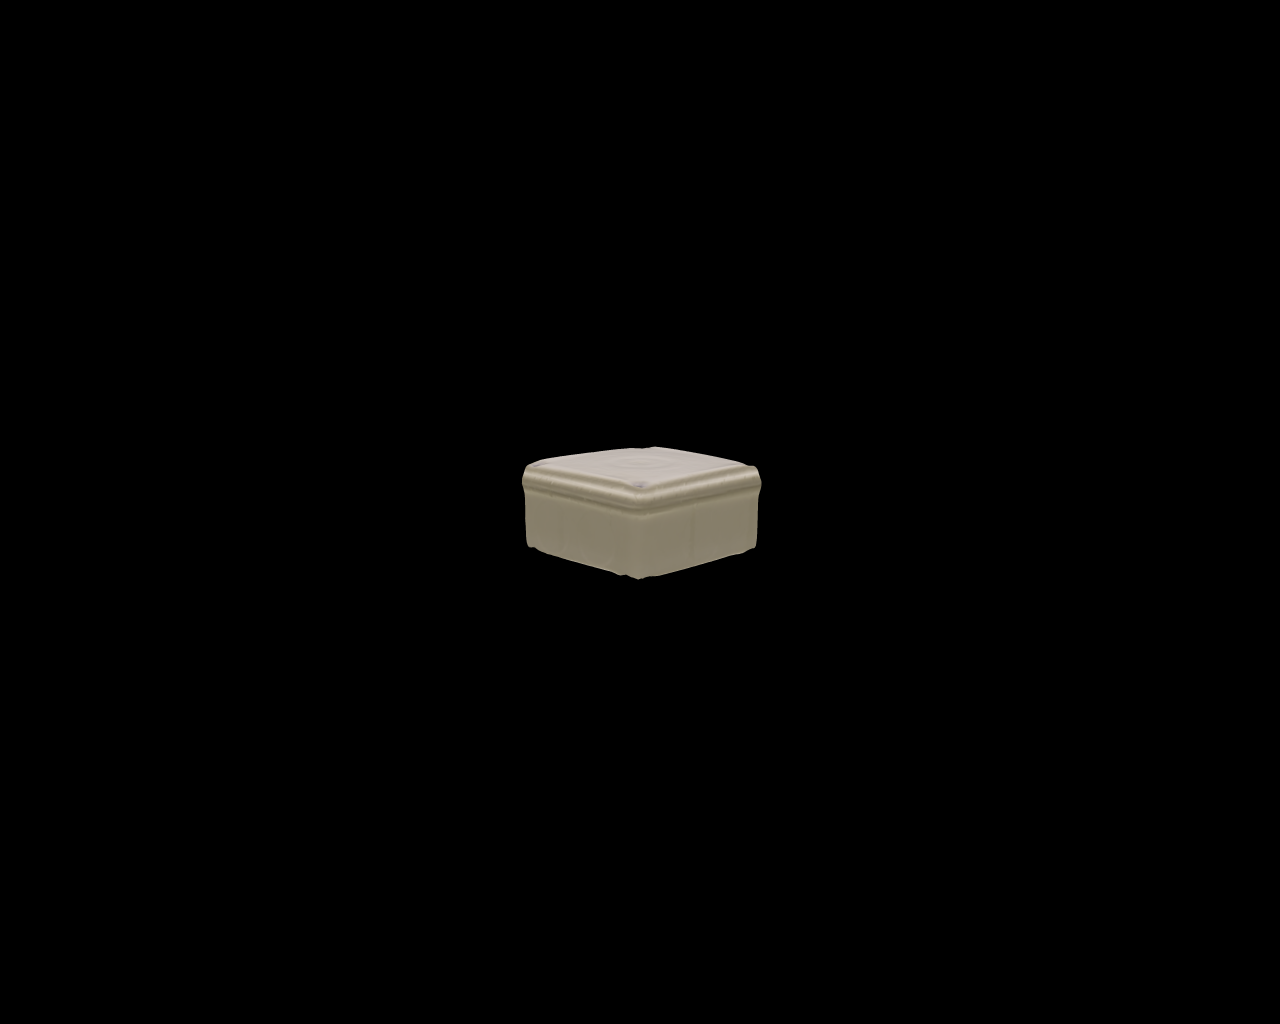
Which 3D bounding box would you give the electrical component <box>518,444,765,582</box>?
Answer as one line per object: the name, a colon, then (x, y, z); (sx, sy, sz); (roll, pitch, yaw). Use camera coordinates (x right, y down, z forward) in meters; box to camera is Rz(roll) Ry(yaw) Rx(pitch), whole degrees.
electrical component: (0.001, -0.003, 0.650); (0.109, 0.056, 0.109); (-11, 17, -42)
